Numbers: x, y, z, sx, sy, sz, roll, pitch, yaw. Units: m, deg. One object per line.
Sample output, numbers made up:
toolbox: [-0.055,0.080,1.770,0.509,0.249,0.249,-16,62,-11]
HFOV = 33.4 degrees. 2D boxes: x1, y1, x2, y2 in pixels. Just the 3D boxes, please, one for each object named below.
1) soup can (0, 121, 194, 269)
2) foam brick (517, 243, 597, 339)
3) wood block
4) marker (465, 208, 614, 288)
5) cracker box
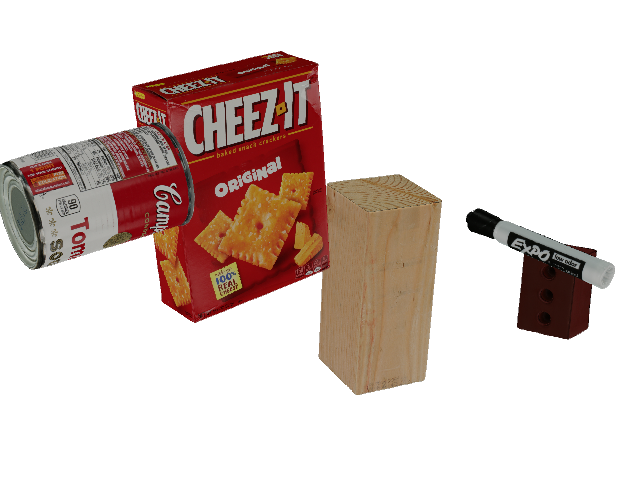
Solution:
soup can: [-0.138,-0.028,0.653,0.102,0.068,0.069,-19,10,-30]
foam brick: [0.217,0.045,0.982,0.053,0.078,0.051,11,17,33]
wood block: [0.060,0.045,1.122,0.090,0.206,0.091,-9,25,-25]
marker: [0.155,0.004,0.771,0.121,0.020,0.020,27,17,38]
cracker box: [-0.075,-0.052,0.990,0.163,0.214,0.072,-20,29,-33]
